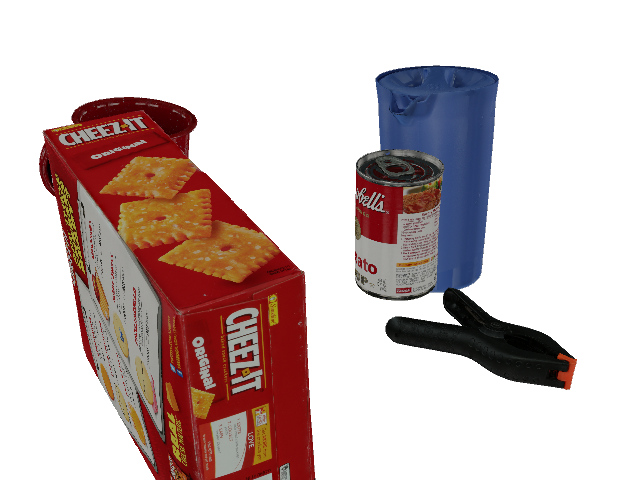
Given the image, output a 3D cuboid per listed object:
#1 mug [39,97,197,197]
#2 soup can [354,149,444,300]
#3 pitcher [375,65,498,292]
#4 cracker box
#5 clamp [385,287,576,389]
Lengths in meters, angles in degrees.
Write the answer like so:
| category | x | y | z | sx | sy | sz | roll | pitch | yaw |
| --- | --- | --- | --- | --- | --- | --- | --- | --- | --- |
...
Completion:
| category | x | y | z | sx | sy | sz | roll | pitch | yaw |
| --- | --- | --- | --- | --- | --- | --- | --- | --- | --- |
| mug | -0.154 | -0.055 | 0.812 | 0.117 | 0.081 | 0.093 | -4 | 28 | -20 |
| soup can | 0.061 | -0.013 | 0.839 | 0.068 | 0.102 | 0.068 | 0 | 27 | 0 |
| pitcher | 0.136 | -0.073 | 1.206 | 0.149 | 0.243 | 0.145 | -5 | 22 | -9 |
| cracker box | -0.080 | 0.043 | 0.589 | 0.072 | 0.164 | 0.214 | -16 | 34 | -22 |
| clamp | 0.159 | 0.089 | 0.993 | 0.172 | 0.039 | 0.120 | 20 | 31 | 22 |
